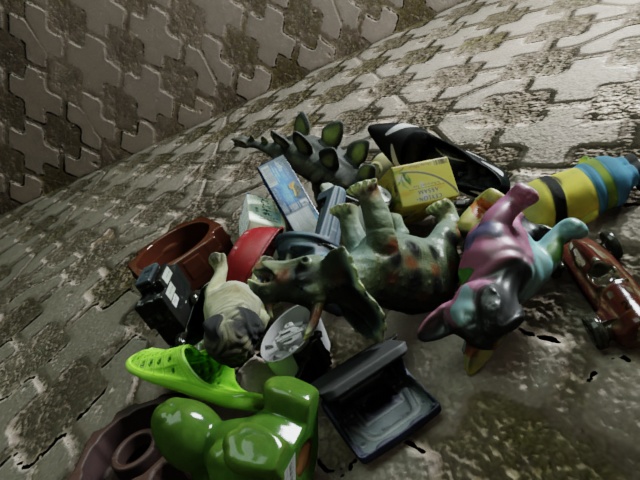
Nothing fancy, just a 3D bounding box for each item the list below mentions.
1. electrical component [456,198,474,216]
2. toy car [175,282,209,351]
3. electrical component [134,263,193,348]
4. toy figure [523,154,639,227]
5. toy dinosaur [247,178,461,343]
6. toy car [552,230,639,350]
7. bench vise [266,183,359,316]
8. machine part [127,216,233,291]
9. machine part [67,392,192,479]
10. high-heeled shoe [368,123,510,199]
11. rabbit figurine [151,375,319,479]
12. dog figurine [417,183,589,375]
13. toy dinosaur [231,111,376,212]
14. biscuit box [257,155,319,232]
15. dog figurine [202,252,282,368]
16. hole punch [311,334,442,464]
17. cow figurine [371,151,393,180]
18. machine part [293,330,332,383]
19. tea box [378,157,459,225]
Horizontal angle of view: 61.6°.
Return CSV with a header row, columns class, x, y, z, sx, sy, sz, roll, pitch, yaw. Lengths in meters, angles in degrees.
class,x,y,z,sx,sy,sz,roll,pitch,yaw
electrical component,0.262,-0.051,0.889,0.094,0.021,0.063,2,37,43
toy car,-0.190,0.133,0.918,0.073,0.056,0.202,-25,28,15
electrical component,-0.268,0.107,0.947,0.058,0.134,0.115,-24,25,10
toy figure,0.361,-0.068,0.752,0.180,0.089,0.082,-26,19,5
toy dinosaur,0.111,0.037,0.708,0.404,0.192,0.131,4,-19,-39
toy car,0.325,0.047,0.616,0.089,0.053,0.202,-22,27,15
bench vise,0.007,0.002,0.868,0.224,0.129,0.240,-30,41,52
machine part,-0.293,0.042,1.149,0.201,0.087,0.202,-37,29,-21
machine part,-0.228,0.276,0.684,0.179,0.056,0.179,-20,25,10
high-heeled shoe,0.188,-0.131,0.881,0.249,0.086,0.145,23,12,4
rabbit figurine,-0.091,0.214,0.563,0.170,0.158,0.121,8,36,20
dog figurine,0.198,0.046,0.643,0.219,0.108,0.191,-53,8,-9
toy dinosaur,0.021,-0.137,1.073,0.472,0.198,0.105,23,58,16
biscuit box,-0.047,-0.063,1.014,0.059,0.062,0.203,-28,68,-4
dog figurine,-0.124,0.131,0.771,0.121,0.172,0.191,-4,36,4
hole punch,0.058,0.173,0.602,0.142,0.092,0.116,-33,0,-11
cow figurine,0.186,-0.150,1.052,0.195,0.085,0.127,-2,17,38
machine part,-0.028,0.184,0.663,0.039,0.084,0.139,21,56,25
tea box,0.141,-0.069,0.872,0.098,0.068,0.169,-13,-8,-11
